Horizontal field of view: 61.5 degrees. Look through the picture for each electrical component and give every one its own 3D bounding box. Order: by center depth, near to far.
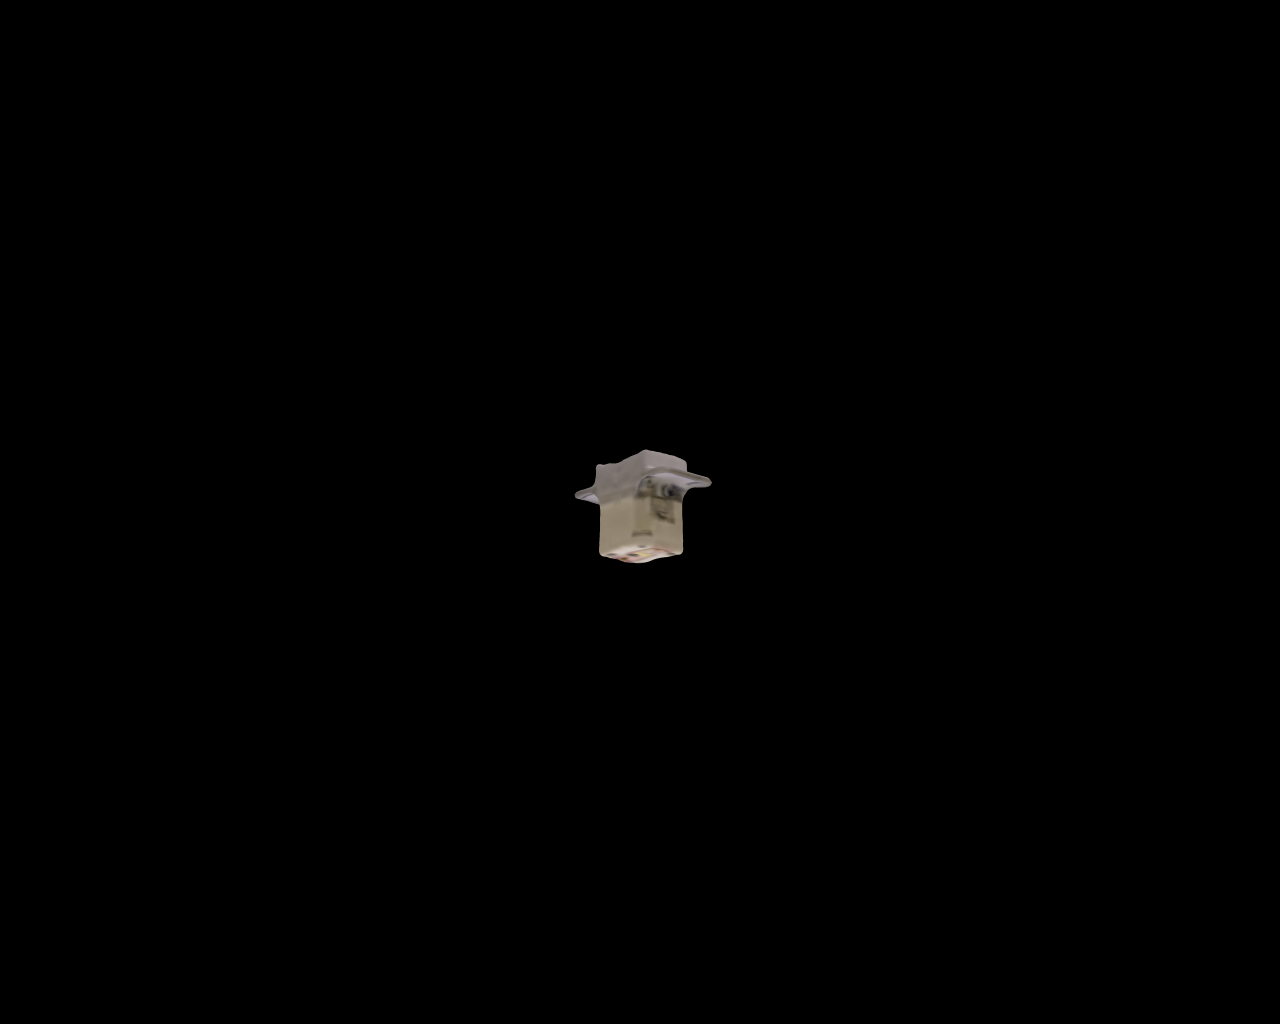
[{"bbox_3d":[0.001,-0.003,0.650,0.042,0.064,0.081,14,-20,-42],"label":"electrical component"}]
